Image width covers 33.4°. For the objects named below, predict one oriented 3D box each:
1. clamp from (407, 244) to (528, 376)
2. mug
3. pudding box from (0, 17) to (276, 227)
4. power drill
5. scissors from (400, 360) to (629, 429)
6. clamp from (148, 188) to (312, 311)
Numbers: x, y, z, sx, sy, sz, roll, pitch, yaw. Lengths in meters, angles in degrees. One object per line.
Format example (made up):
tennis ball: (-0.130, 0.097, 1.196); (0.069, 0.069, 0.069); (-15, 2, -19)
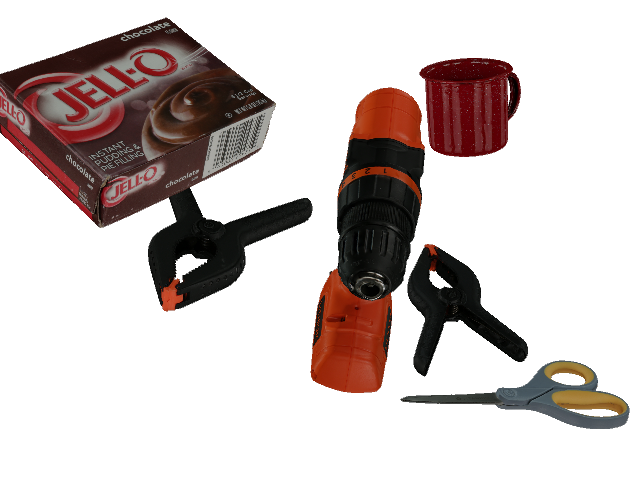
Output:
clamp: (0.149, 0.072, 1.134); (0.120, 0.171, 0.039); (3, -43, -9)
mug: (0.160, -0.139, 1.096); (0.117, 0.081, 0.093); (-21, 27, -31)
pudding box: (-0.094, -0.064, 0.544); (0.090, 0.039, 0.113); (41, 46, 23)
power drill: (0.032, 0.017, 0.720); (0.057, 0.188, 0.184); (11, 43, 1)
scissors: (0.170, 0.129, 0.943); (0.201, 0.016, 0.096); (9, 27, 0)
clamp: (-0.120, -0.007, 1.060); (0.165, 0.036, 0.209); (20, 39, 14)
